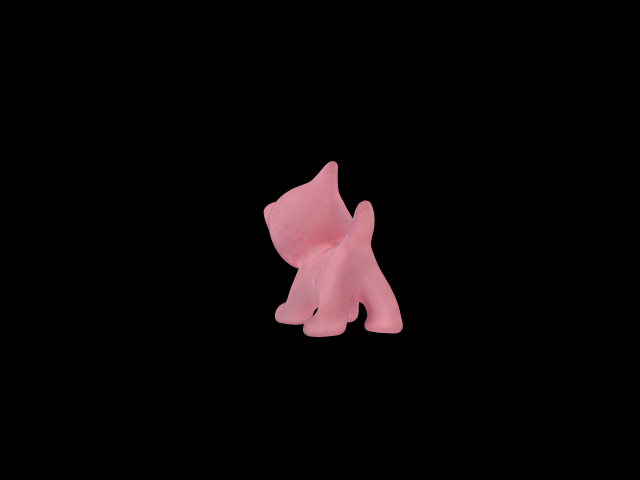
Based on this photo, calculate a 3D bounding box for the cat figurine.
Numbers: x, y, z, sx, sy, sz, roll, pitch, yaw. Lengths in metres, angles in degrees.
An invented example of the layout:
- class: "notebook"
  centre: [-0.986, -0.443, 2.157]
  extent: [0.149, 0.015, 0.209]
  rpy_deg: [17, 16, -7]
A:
- class: "cat figurine"
  centre: [0.004, 0.001, 0.400]
  extent: [0.067, 0.118, 0.127]
  rpy_deg: [0, 0, -24]
